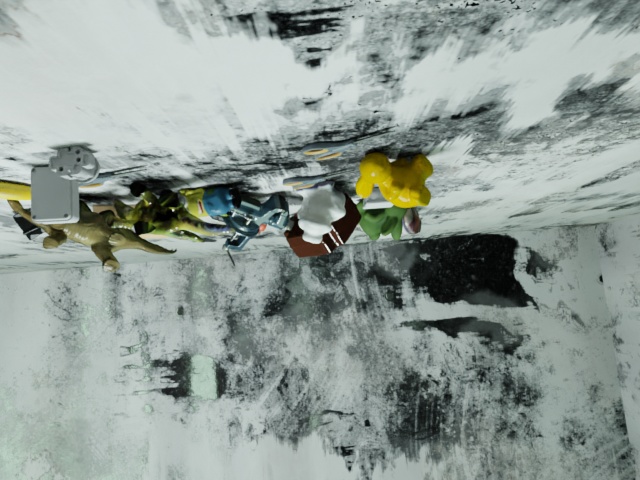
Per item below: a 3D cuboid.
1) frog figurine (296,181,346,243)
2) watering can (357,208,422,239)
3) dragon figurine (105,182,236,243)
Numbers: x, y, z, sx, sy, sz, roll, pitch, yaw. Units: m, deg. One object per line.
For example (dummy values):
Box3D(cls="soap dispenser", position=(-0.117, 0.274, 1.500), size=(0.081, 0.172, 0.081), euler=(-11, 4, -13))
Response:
Box3D(cls="frog figurine", position=(0.004, -0.071, 1.402), size=(0.137, 0.160, 0.122), euler=(-6, 174, 11))
Box3D(cls="watering can", position=(0.245, -0.061, 1.918), size=(0.223, 0.105, 0.347), euler=(-9, 173, 29))
Box3D(cls="dragon figurine", position=(-0.365, -0.043, 1.294), size=(0.411, 0.123, 0.240), euler=(16, 172, 14))
